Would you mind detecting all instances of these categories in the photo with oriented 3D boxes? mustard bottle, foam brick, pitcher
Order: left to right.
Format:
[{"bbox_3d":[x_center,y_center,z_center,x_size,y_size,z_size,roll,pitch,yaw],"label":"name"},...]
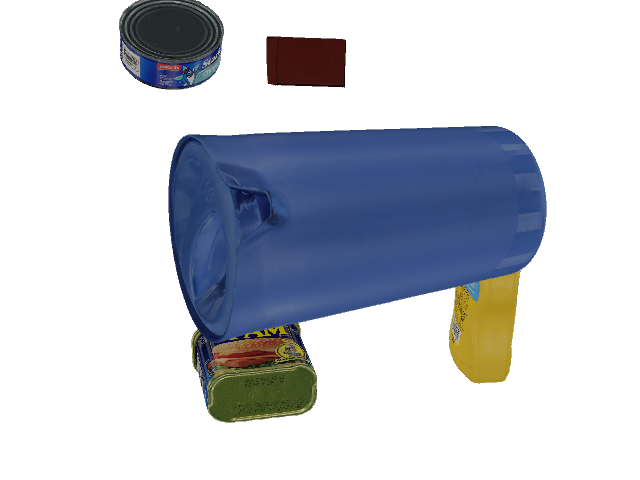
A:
[{"bbox_3d":[-0.016,-0.191,1.144,0.078,0.051,0.053,0,11,-13],"label":"foam brick"},{"bbox_3d":[0.022,-0.013,0.732,0.242,0.145,0.149,-7,34,-24],"label":"pitcher"},{"bbox_3d":[0.158,0.034,1.007,0.058,0.192,0.096,-2,33,-3],"label":"mustard bottle"}]

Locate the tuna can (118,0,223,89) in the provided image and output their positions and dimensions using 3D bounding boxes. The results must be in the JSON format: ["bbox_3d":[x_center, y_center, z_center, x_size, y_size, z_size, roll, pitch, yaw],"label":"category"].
[{"bbox_3d":[-0.124,-0.165,0.888,0.086,0.086,0.034,0,-40,-11],"label":"tuna can"}]

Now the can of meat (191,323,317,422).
[{"bbox_3d":[-0.059,0.114,0.948,0.102,0.057,0.084,-5,27,-12],"label":"can of meat"}]
